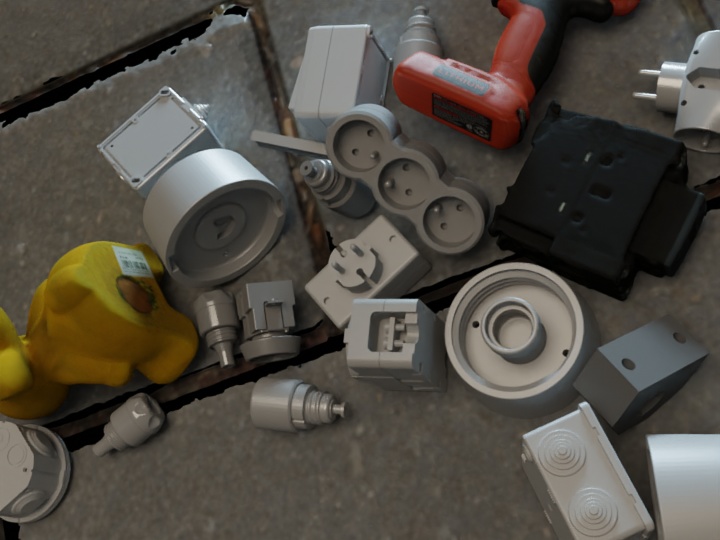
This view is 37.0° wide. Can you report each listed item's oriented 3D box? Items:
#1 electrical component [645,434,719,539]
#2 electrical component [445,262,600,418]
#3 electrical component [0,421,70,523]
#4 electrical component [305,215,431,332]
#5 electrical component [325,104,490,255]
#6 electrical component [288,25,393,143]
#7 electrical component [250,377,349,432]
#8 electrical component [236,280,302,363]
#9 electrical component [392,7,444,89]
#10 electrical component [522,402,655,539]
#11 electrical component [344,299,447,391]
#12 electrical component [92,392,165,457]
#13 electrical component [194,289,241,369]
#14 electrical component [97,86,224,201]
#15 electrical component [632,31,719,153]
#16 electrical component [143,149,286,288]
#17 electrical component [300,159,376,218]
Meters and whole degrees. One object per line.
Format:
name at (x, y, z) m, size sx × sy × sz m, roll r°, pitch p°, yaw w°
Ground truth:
electrical component at (0.216, 0.153, 0.667) m, size 0.060 × 0.108 × 0.108 m, roll -8°, pitch 70°, yaw 12°
electrical component at (0.112, 0.046, 0.763) m, size 0.108 × 0.060 × 0.108 m, roll -6°, pitch 71°, yaw 18°
electrical component at (-0.282, 0.163, 0.876) m, size 0.080 × 0.051 × 0.080 m, roll -6°, pitch 71°, yaw 18°
electrical component at (0.000, 0.000, 0.811) m, size 0.083 × 0.076 × 0.047 m, roll -43°, pitch 64°, yaw 3°
electrical component at (0.040, -0.074, 0.823) m, size 0.138 × 0.073 × 0.052 m, roll 40°, pitch 111°, yaw -1°
electrical component at (-0.015, -0.155, 0.875) m, size 0.061 × 0.062 × 0.096 m, roll 3°, pitch 74°, yaw 21°
electrical component at (-0.047, 0.103, 0.814) m, size 0.078 × 0.040 × 0.040 m, roll 2°, pitch 74°, yaw 21°
electrical component at (-0.071, 0.041, 0.837) m, size 0.048 × 0.066 × 0.055 m, roll -5°, pitch 76°, yaw -19°
electrical component at (0.048, -0.176, 0.870) m, size 0.040 × 0.040 × 0.078 m, roll -2°, pitch 72°, yaw 20°
electrical component at (0.144, 0.145, 0.699) m, size 0.048 × 0.099 × 0.099 m, roll -24°, pitch 66°, yaw -2°
electrical component at (0.026, 0.055, 0.776) m, size 0.056 × 0.089 × 0.050 m, roll 0°, pitch 73°, yaw 20°
electrical component at (-0.188, 0.128, 0.862) m, size 0.061 × 0.035 × 0.035 m, roll -38°, pitch 64°, yaw 8°
electrical component at (-0.111, 0.049, 0.860) m, size 0.035 × 0.035 × 0.061 m, roll -20°, pitch 70°, yaw 13°
electrical component at (-0.161, -0.104, 0.917) m, size 0.096 × 0.061 × 0.062 m, roll -43°, pitch 64°, yaw -6°
electrical component at (0.240, -0.131, 0.783) m, size 0.079 × 0.043 × 0.077 m, roll 11°, pitch 77°, yaw 24°
electrical component at (-0.120, -0.046, 0.856) m, size 0.108 × 0.108 × 0.060 m, roll -43°, pitch 58°, yaw 3°
electrical component at (-0.019, -0.068, 0.843) m, size 0.040 × 0.078 × 0.040 m, roll -11°, pitch 70°, yaw 32°
